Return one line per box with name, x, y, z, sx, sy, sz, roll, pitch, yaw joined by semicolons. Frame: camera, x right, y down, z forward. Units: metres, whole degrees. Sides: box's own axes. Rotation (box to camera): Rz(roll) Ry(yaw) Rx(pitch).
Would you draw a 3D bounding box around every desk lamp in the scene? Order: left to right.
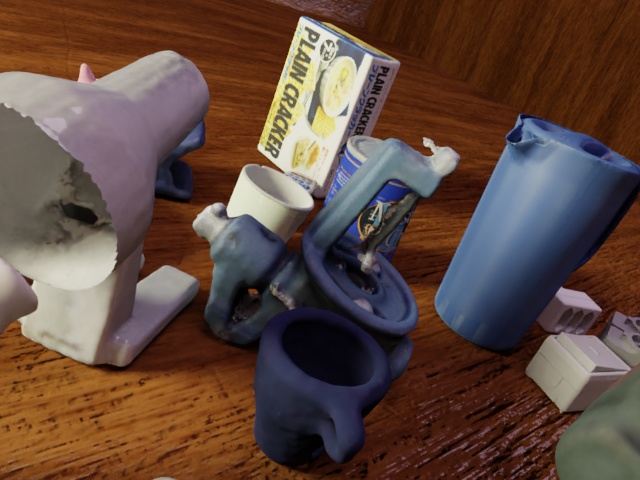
desk lamp;-0.150;-0.020;0.394;0.118;0.213;0.203;25;26;5

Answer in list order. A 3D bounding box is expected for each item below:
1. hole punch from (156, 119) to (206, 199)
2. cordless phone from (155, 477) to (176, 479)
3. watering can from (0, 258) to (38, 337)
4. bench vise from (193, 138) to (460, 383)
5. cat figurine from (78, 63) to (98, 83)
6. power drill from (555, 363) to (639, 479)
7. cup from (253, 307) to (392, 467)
hole punch;-0.190;-0.110;0.674;0.101;0.091;0.108;11;28;-22
cordless phone;-0.108;0.142;0.151;0.094;0.185;0.148;36;29;26
watering can;-0.200;0.056;0.231;0.101;0.194;0.173;19;26;-6
bench vise;0.006;0.008;0.457;0.208;0.220;0.121;14;27;-16
cat figurine;-0.261;-0.142;0.648;0.067;0.118;0.127;13;27;-19
power drill;0.202;0.142;0.370;0.230;0.208;0.075;-6;38;-44
cup;-0.005;0.116;0.385;0.092;0.095;0.117;11;28;-23
